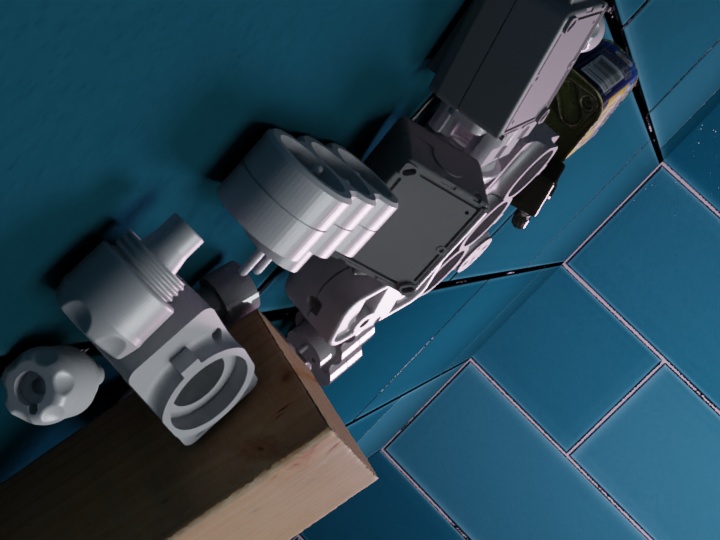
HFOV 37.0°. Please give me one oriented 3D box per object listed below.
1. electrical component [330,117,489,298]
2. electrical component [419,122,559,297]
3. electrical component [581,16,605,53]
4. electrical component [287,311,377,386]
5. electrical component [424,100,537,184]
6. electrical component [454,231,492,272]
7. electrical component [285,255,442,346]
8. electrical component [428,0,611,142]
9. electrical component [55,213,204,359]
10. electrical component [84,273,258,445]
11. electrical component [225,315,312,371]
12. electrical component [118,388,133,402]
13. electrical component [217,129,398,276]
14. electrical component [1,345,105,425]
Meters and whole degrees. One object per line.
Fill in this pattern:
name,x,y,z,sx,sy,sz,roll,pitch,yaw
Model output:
electrical component,0.023,-0.035,0.649,0.096,0.062,0.061,-49,-155,30
electrical component,0.070,-0.055,0.788,0.150,0.061,0.089,-50,168,24
electrical component,0.153,-0.168,0.747,0.035,0.035,0.061,-50,170,23
electrical component,-0.031,0.052,0.834,0.074,0.052,0.138,-38,167,-29
electrical component,0.075,-0.091,0.686,0.078,0.058,0.057,-29,158,-54
electrical component,0.079,-0.032,0.919,0.045,0.055,0.045,-42,168,-11
electrical component,0.000,0.000,0.722,0.095,0.059,0.053,-28,157,-37
electrical component,0.088,-0.131,0.597,0.062,0.061,0.096,-30,153,-53
electrical component,-0.094,0.003,0.455,0.062,0.043,0.043,-45,169,-6
electrical component,-0.089,0.042,0.518,0.050,0.056,0.089,-42,152,-13
electrical component,-0.071,0.058,0.694,0.054,0.059,0.095,-44,169,-5
electrical component,-0.129,0.096,0.673,0.040,0.040,0.078,-42,169,-15
electrical component,-0.034,-0.025,0.546,0.073,0.052,0.138,-47,169,13
electrical component,-0.137,0.051,0.498,0.035,0.035,0.061,-47,171,9
